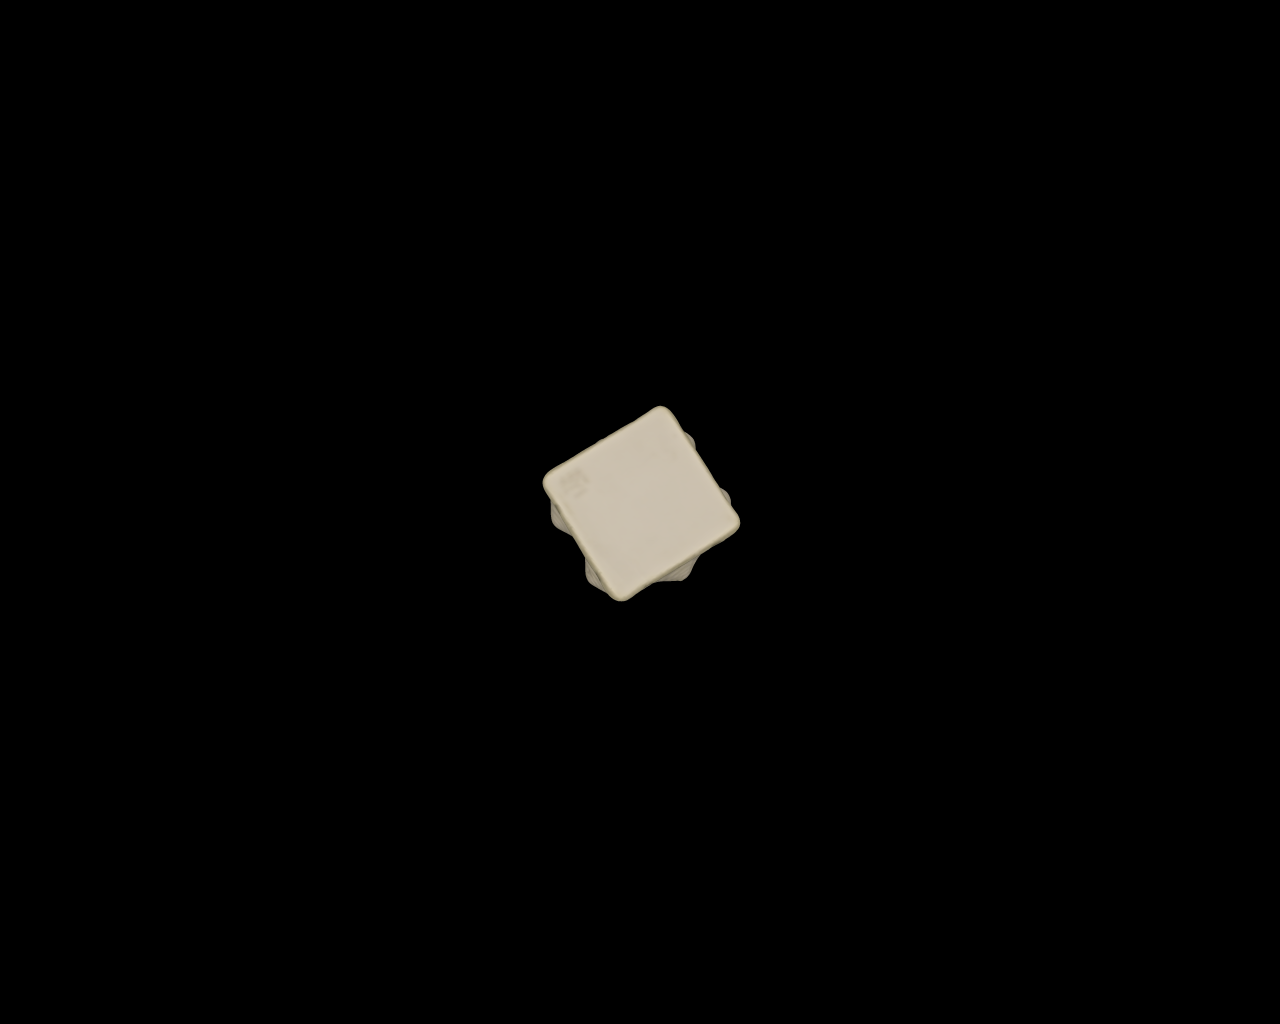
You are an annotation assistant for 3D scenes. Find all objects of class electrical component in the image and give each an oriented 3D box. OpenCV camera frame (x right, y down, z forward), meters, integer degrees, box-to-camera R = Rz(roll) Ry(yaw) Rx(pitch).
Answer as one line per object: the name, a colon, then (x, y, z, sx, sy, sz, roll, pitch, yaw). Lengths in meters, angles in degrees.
electrical component: (0.001, -0.003, 0.650, 0.100, 0.100, 0.048, -31, -7, -5)
